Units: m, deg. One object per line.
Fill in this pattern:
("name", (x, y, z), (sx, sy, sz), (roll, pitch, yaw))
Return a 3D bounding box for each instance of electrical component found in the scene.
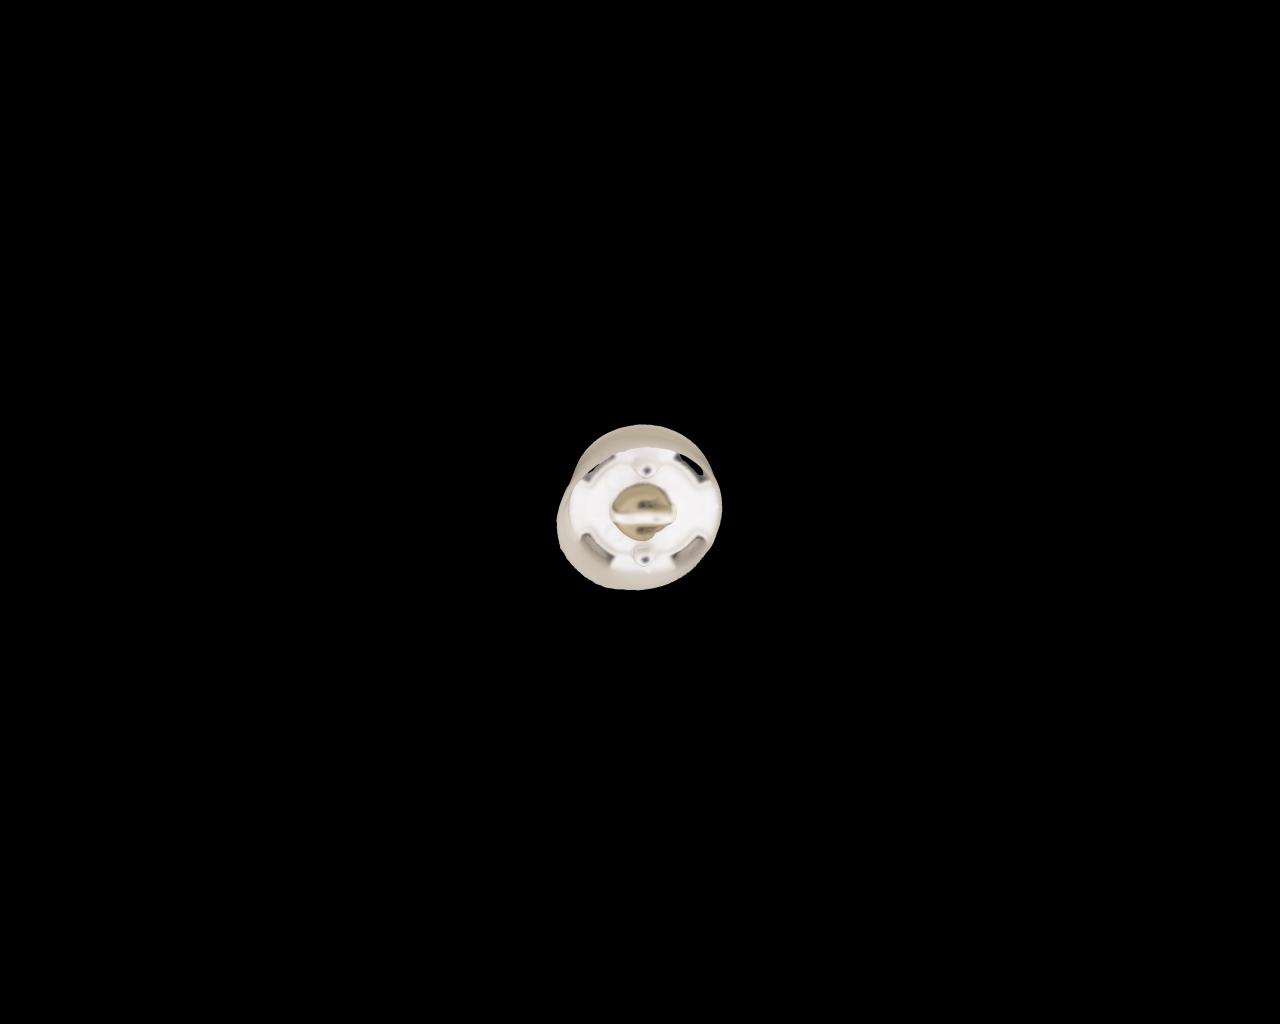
("electrical component", (0.001, -0.003, 0.650), (0.099, 0.099, 0.064), (0, 27, 0))
